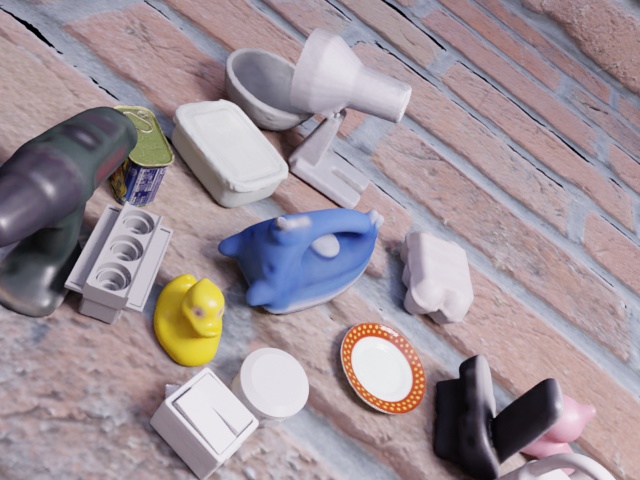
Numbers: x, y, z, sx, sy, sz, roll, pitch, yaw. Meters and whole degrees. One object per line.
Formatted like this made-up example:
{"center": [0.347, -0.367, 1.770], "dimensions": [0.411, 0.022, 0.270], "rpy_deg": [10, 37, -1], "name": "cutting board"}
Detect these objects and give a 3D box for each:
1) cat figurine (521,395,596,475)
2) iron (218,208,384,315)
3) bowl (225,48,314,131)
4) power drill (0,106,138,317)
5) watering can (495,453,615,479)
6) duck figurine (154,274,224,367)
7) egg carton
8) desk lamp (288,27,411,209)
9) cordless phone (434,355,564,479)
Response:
{"center": [0.320, 0.263, 0.761], "dimensions": [0.067, 0.117, 0.127], "rpy_deg": [1, 53, -35], "name": "cat figurine"}
{"center": [0.007, 0.003, 0.755], "dimensions": [0.259, 0.141, 0.118], "rpy_deg": [-11, 60, -41], "name": "iron"}
{"center": [-0.090, -0.238, 0.954], "dimensions": [0.168, 0.074, 0.167], "rpy_deg": [20, 44, -20], "name": "bowl"}
{"center": [-0.253, -0.022, 0.540], "dimensions": [0.076, 0.208, 0.229], "rpy_deg": [28, 42, -11], "name": "power drill"}
{"center": [0.247, 0.291, 0.625], "dimensions": [0.101, 0.193, 0.173], "rpy_deg": [44, 41, 8], "name": "watering can"}
{"center": [-0.135, 0.075, 0.629], "dimensions": [0.078, 0.086, 0.104], "rpy_deg": [1, 53, -35], "name": "duck figurine"}
{"center": [0.177, 0.056, 0.882], "dimensions": [0.107, 0.069, 0.150], "rpy_deg": [20, 44, -19], "name": "egg carton"}
{"center": [0.032, -0.191, 0.892], "dimensions": [0.203, 0.213, 0.118], "rpy_deg": [35, 41, -4], "name": "desk lamp"}
{"center": [0.228, 0.198, 0.702], "dimensions": [0.094, 0.185, 0.147], "rpy_deg": [24, 43, -16], "name": "cordless phone"}
